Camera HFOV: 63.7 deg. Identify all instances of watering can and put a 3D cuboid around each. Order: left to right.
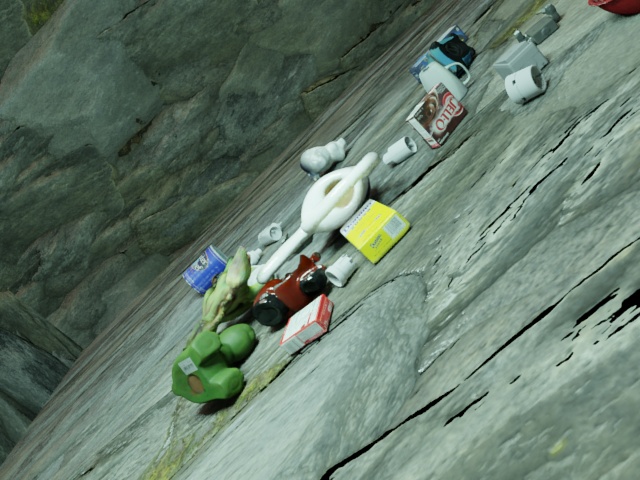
[{"bbox_3d":[0.003,-0.055,1.083,0.345,0.104,0.226,-46,-2,13],"label":"watering can"}]

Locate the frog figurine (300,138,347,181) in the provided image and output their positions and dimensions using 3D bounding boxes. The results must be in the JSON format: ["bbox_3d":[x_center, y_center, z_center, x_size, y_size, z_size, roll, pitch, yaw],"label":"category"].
[{"bbox_3d":[0.013,-0.278,1.690,0.158,0.123,0.138,-55,-7,11],"label":"frog figurine"}]

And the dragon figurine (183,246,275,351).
[{"bbox_3d":[-0.231,0.164,1.112,0.403,0.122,0.246,-57,-4,26],"label":"dragon figurine"}]
